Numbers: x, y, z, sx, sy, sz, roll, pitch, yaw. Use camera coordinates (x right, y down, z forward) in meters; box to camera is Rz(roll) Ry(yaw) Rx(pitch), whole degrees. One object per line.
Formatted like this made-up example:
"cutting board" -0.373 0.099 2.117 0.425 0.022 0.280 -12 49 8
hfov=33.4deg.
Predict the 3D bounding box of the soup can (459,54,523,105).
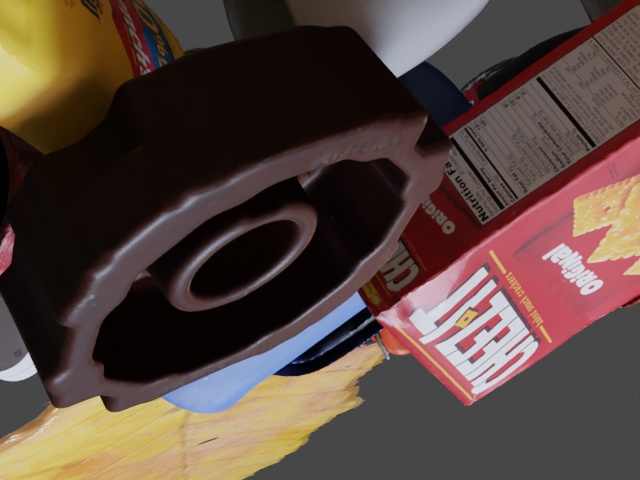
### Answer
"soup can" 0.139 -0.060 0.693 0.068 0.102 0.068 -20 163 -6

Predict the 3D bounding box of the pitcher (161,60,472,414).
"pitcher" -0.004 0.001 0.658 0.243 0.145 0.149 -35 175 28

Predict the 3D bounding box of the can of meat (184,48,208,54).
"can of meat" -0.047 -0.037 0.543 0.057 0.102 0.084 -25 160 6

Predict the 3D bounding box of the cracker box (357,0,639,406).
"cracker box" 0.127 -0.016 0.540 0.214 0.072 0.164 -35 148 6

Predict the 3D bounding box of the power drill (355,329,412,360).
"power drill" 0.076 0.070 1.023 0.184 0.057 0.188 -22 179 -25

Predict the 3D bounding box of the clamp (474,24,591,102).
"clamp" 0.177 -0.109 0.590 0.210 0.036 0.164 -18 166 27

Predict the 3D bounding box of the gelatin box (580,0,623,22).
"gelatin box" 0.203 -0.152 0.614 0.089 0.030 0.073 -32 160 33

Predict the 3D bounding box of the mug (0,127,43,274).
"mug" -0.159 -0.022 0.494 0.117 0.093 0.081 5 180 25

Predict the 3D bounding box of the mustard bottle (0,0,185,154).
"mustard bottle" -0.093 -0.071 0.387 0.058 0.096 0.191 -25 163 9

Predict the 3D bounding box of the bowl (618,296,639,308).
"bowl" 0.217 -0.037 0.736 0.055 0.162 0.162 26 152 -4
